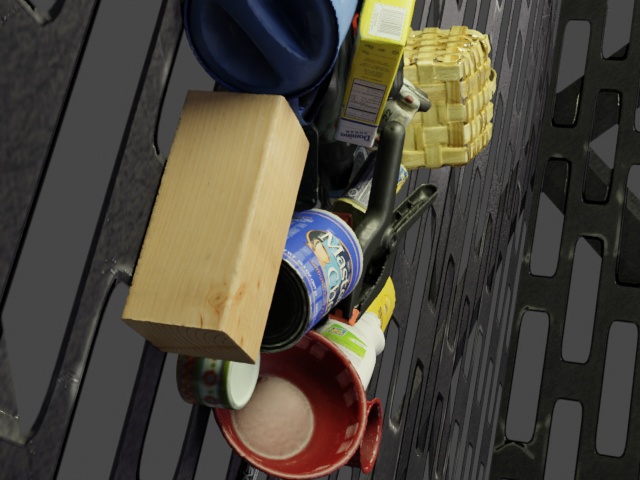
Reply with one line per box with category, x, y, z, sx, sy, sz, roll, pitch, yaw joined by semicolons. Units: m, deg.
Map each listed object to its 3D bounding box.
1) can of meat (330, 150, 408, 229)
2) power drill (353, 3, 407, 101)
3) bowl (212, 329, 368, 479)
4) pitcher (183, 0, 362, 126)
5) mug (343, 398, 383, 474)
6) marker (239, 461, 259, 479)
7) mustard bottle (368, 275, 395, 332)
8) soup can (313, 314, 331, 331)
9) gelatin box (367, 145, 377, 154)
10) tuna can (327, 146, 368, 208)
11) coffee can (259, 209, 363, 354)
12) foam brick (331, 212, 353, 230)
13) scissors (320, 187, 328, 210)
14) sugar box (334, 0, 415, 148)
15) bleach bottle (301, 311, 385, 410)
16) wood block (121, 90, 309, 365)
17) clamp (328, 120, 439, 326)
can of meat;0.053;-0.044;1.226;0.083;0.057;0.102;-57;177;-27
power drill;0.056;-0.252;1.159;0.188;0.057;0.184;-119;-155;-73
bowl;-0.037;0.164;1.044;0.055;0.162;0.162;-52;-165;53
pitcher;-0.018;-0.223;0.961;0.149;0.145;0.242;-53;-174;36
mug;0.030;0.232;1.327;0.117;0.082;0.093;-42;135;-64
marker;-0.076;0.251;1.108;0.020;0.020;0.121;70;31;-54
mustard bottle;0.046;0.120;1.379;0.191;0.058;0.096;-61;150;-50
soup can;0.004;0.049;1.184;0.102;0.069;0.068;-39;133;-54
gelatin box;0.071;-0.135;1.366;0.089;0.030;0.073;118;-4;-51
tuna can;0.033;-0.079;1.312;0.086;0.034;0.086;6;90;-72
coffee can;-0.030;0.036;1.032;0.140;0.103;0.103;-37;131;-62
foam brick;-0.008;0.001;1.141;0.053;0.078;0.051;-48;139;-61
scissors;0.003;0.014;1.277;0.096;0.016;0.201;49;50;-64
sugar box;0.052;-0.169;0.990;0.176;0.048;0.093;99;4;-65
bleach bottle;0.020;0.147;1.212;0.250;0.102;0.068;-40;159;-59
wood block;-0.081;-0.012;0.886;0.090;0.091;0.206;58;41;-63
clamp;0.068;-0.005;1.144;0.164;0.036;0.210;35;75;-61
